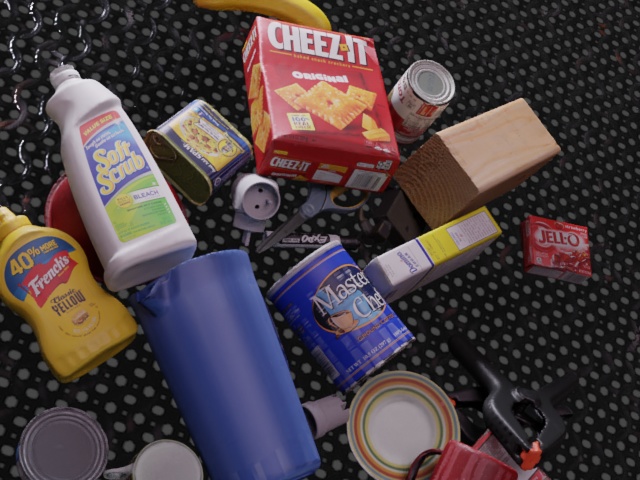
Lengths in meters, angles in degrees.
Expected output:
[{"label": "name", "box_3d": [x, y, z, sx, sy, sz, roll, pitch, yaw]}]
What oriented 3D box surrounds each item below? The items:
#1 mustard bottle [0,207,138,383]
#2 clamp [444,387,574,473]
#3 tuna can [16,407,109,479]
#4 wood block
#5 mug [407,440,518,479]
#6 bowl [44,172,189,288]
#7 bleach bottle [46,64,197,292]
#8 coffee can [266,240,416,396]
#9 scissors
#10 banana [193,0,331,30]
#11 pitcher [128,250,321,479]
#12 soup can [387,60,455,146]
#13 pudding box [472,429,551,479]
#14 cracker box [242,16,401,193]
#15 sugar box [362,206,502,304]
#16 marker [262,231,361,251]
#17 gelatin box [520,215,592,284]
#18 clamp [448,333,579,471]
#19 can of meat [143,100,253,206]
[{"label": "mustard bottle", "box_3d": [-0.278, 0.045, 1.096, 0.096, 0.058, 0.192, -33, 80, -23]}, {"label": "clamp", "box_3d": [0.210, 0.226, 1.221, 0.171, 0.039, 0.120, 15, 52, -8]}, {"label": "tuna can", "box_3d": [-0.251, 0.208, 1.037, 0.086, 0.034, 0.086, 10, 61, -18]}, {"label": "wood block", "box_3d": [0.198, -0.097, 1.326, 0.205, 0.091, 0.090, -25, 76, -47]}, {"label": "mug", "box_3d": [0.145, 0.258, 1.116, 0.093, 0.117, 0.081, 39, 74, -50]}, {"label": "bowl", "box_3d": [-0.216, -0.032, 1.166, 0.162, 0.055, 0.162, 10, 60, -18]}, {"label": "bleach bottle", "box_3d": [-0.226, -0.075, 1.113, 0.102, 0.068, 0.251, -21, 70, -29]}, {"label": "coffee can", "box_3d": [0.023, 0.086, 1.176, 0.102, 0.103, 0.140, -33, 80, -33]}, {"label": "scissors", "box_3d": [-0.020, -0.052, 1.265, 0.201, 0.016, 0.096, -21, 76, -40]}, {"label": "banana", "box_3d": [-0.064, -0.298, 1.380, 0.197, 0.037, 0.069, 19, 52, -12]}, {"label": "pitcher", "box_3d": [-0.086, 0.141, 1.096, 0.149, 0.145, 0.243, -20, 76, -17]}, {"label": "soup can", "box_3d": [0.120, -0.173, 1.355, 0.068, 0.102, 0.068, 10, 61, -19]}, {"label": "pudding box", "box_3d": [0.201, 0.274, 1.172, 0.113, 0.039, 0.090, 43, 86, 4]}, {"label": "cracker box", "box_3d": [-0.001, -0.167, 1.297, 0.164, 0.072, 0.214, 8, 51, -20]}, {"label": "sugar box", "box_3d": [0.122, 0.024, 1.257, 0.175, 0.093, 0.048, -21, 73, -31]}, {"label": "marker", "box_3d": [-0.008, 0.002, 1.258, 0.121, 0.020, 0.020, 3, 63, -22]}, {"label": "gelatin box", "box_3d": [0.305, 0.012, 1.379, 0.089, 0.030, 0.073, 12, 60, -17]}, {"label": "clamp", "box_3d": [0.215, 0.179, 1.192, 0.164, 0.036, 0.209, 21, 26, 2]}, {"label": "can of meat", "box_3d": [-0.140, -0.104, 1.235, 0.102, 0.058, 0.083, 44, 54, 3]}]
